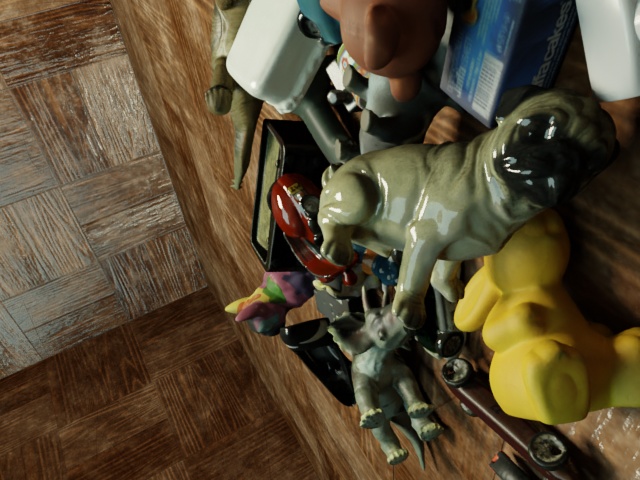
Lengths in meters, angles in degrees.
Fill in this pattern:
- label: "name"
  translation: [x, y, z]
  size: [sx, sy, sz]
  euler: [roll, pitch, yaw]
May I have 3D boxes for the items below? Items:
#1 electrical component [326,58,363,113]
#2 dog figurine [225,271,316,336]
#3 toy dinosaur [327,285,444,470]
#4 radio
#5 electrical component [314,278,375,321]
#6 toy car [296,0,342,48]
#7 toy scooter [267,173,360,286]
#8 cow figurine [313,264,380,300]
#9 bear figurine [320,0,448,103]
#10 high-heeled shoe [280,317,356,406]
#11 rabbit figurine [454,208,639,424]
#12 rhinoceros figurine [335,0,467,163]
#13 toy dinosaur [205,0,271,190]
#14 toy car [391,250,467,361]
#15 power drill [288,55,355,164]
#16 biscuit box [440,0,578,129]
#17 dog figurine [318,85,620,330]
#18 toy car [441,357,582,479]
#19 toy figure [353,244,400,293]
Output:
- label: "electrical component"
  translation: [0.036, -0.171, 0.584]
  size: [0.021, 0.094, 0.063]
  euler: [-36, 79, 46]
- label: "dog figurine"
  translation: [-0.079, 0.072, 1.007]
  size: [0.109, 0.219, 0.191]
  euler: [19, 132, 61]
- label: "toy dinosaur"
  translation: [0.107, 0.235, 0.875]
  size: [0.404, 0.131, 0.192]
  euler: [76, 177, -49]
- label: "radio"
  translation: [-0.056, -0.067, 0.862]
  size: [0.131, 0.073, 0.229]
  euler: [-126, 39, -57]
- label: "electrical component"
  translation: [0.043, 0.112, 0.953]
  size: [0.115, 0.058, 0.134]
  euler: [39, 149, 43]
- label: "toy car"
  translation: [0.026, -0.257, 0.492]
  size: [0.103, 0.109, 0.161]
  euler: [27, 150, 36]
- label: "toy scooter"
  translation: [-0.002, -0.002, 0.731]
  size: [0.135, 0.075, 0.183]
  euler: [38, 156, 56]
- label: "cow figurine"
  translation: [0.017, 0.038, 0.889]
  size: [0.168, 0.098, 0.068]
  euler: [40, 155, 52]
- label: "bear figurine"
  translation: [0.041, -0.208, 0.376]
  size: [0.132, 0.120, 0.195]
  euler: [21, 99, 24]
- label: "high-heeled shoe"
  translation: [0.003, 0.207, 0.873]
  size: [0.248, 0.086, 0.145]
  euler: [26, -133, -66]
- label: "rabbit figurine"
  translation: [0.188, 0.055, 0.458]
  size: [0.162, 0.122, 0.173]
  euler: [131, 127, -80]
- label: "rhinoceros figurine"
  translation: [0.079, -0.120, 0.484]
  size: [0.190, 0.112, 0.073]
  euler: [106, 155, -44]
- label: "toy dinosaur"
  translation: [-0.114, -0.258, 0.798]
  size: [0.199, 0.105, 0.470]
  euler: [-106, 23, -57]
- label: "toy car"
  translation: [0.137, 0.065, 0.658]
  size: [0.074, 0.056, 0.201]
  euler: [30, 142, 50]
- label: "power drill"
  translation: [0.034, -0.126, 0.682]
  size: [0.207, 0.086, 0.232]
  euler: [56, 164, 4]
- label: "biscuit box"
  translation: [0.135, -0.173, 0.348]
  size: [0.059, 0.063, 0.202]
  euler: [53, 158, 33]
- label: "dog figurine"
  translation: [0.093, -0.054, 0.400]
  size: [0.172, 0.121, 0.190]
  euler: [39, 123, 12]
- label: "toy car"
  translation: [0.218, 0.206, 0.612]
  size: [0.202, 0.053, 0.089]
  euler: [37, 162, 54]
- label: "toy figure"
  translation: [0.073, 0.013, 0.768]
  size: [0.155, 0.058, 0.064]
  euler: [42, 157, 41]
